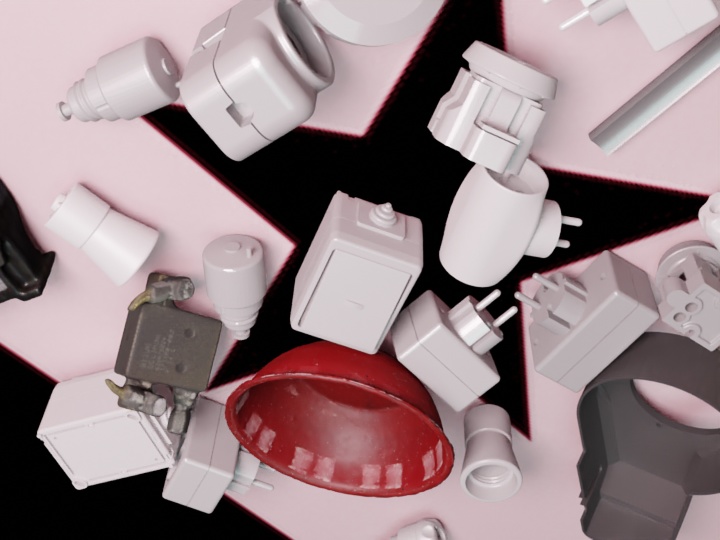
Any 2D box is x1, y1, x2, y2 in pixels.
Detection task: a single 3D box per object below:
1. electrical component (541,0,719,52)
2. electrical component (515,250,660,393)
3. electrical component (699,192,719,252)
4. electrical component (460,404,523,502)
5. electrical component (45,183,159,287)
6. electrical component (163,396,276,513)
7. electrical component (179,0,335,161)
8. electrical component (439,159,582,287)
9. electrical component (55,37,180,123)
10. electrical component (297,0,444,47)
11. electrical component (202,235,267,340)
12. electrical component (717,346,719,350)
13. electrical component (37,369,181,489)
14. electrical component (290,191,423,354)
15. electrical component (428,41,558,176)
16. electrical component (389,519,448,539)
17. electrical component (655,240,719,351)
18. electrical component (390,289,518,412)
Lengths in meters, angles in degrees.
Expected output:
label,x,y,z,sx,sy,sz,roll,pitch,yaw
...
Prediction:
label,x,y,z,sx,sy,sz,roll,pitch,yaw
electrical component,0.135,-0.156,0.574,0.076,0.047,0.083,-29,121,21
electrical component,0.139,0.026,0.711,0.076,0.047,0.083,28,123,-18
electrical component,0.242,-0.021,0.680,0.035,0.035,0.061,-30,123,22
electrical component,0.093,0.130,0.780,0.044,0.065,0.044,1,127,2
electrical component,-0.168,-0.025,0.690,0.065,0.044,0.044,37,120,-18
electrical component,-0.098,0.143,0.798,0.077,0.065,0.047,23,125,-14
electrical component,-0.053,-0.111,0.585,0.059,0.095,0.053,-28,120,21
electrical component,0.100,-0.029,0.674,0.079,0.043,0.077,9,131,-15
electrical component,-0.142,-0.106,0.627,0.078,0.040,0.040,-19,124,17
electrical component,0.004,-0.156,0.560,0.080,0.051,0.080,-1,98,-9
electrical component,-0.082,0.013,0.715,0.040,0.040,0.078,1,127,2
electrical component,0.255,0.059,0.734,0.062,0.048,0.048,32,122,-11
electrical component,-0.171,0.107,0.777,0.096,0.061,0.061,-15,125,13
electrical component,0.000,0.000,0.688,0.062,0.061,0.096,19,126,-12
electrical component,0.076,-0.093,0.611,0.058,0.078,0.057,22,106,-12
electrical component,0.039,0.226,0.875,0.061,0.035,0.035,-24,122,22
electrical component,0.218,0.013,0.693,0.066,0.055,0.048,30,122,-19
electrical component,0.071,0.043,0.728,0.077,0.047,0.066,-40,117,15
